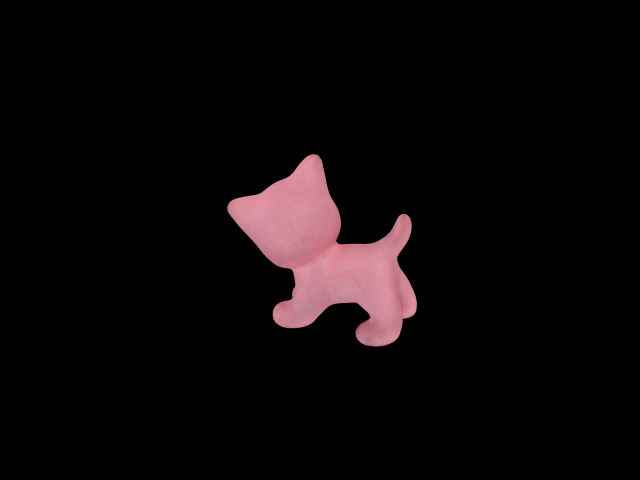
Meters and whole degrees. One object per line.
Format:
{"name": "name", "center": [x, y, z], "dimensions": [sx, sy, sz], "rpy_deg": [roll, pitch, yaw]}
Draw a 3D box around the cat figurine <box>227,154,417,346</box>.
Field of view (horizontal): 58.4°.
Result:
{"name": "cat figurine", "center": [0.004, 0.001, 0.400], "dimensions": [0.127, 0.118, 0.067], "rpy_deg": [7, 22, 18]}
